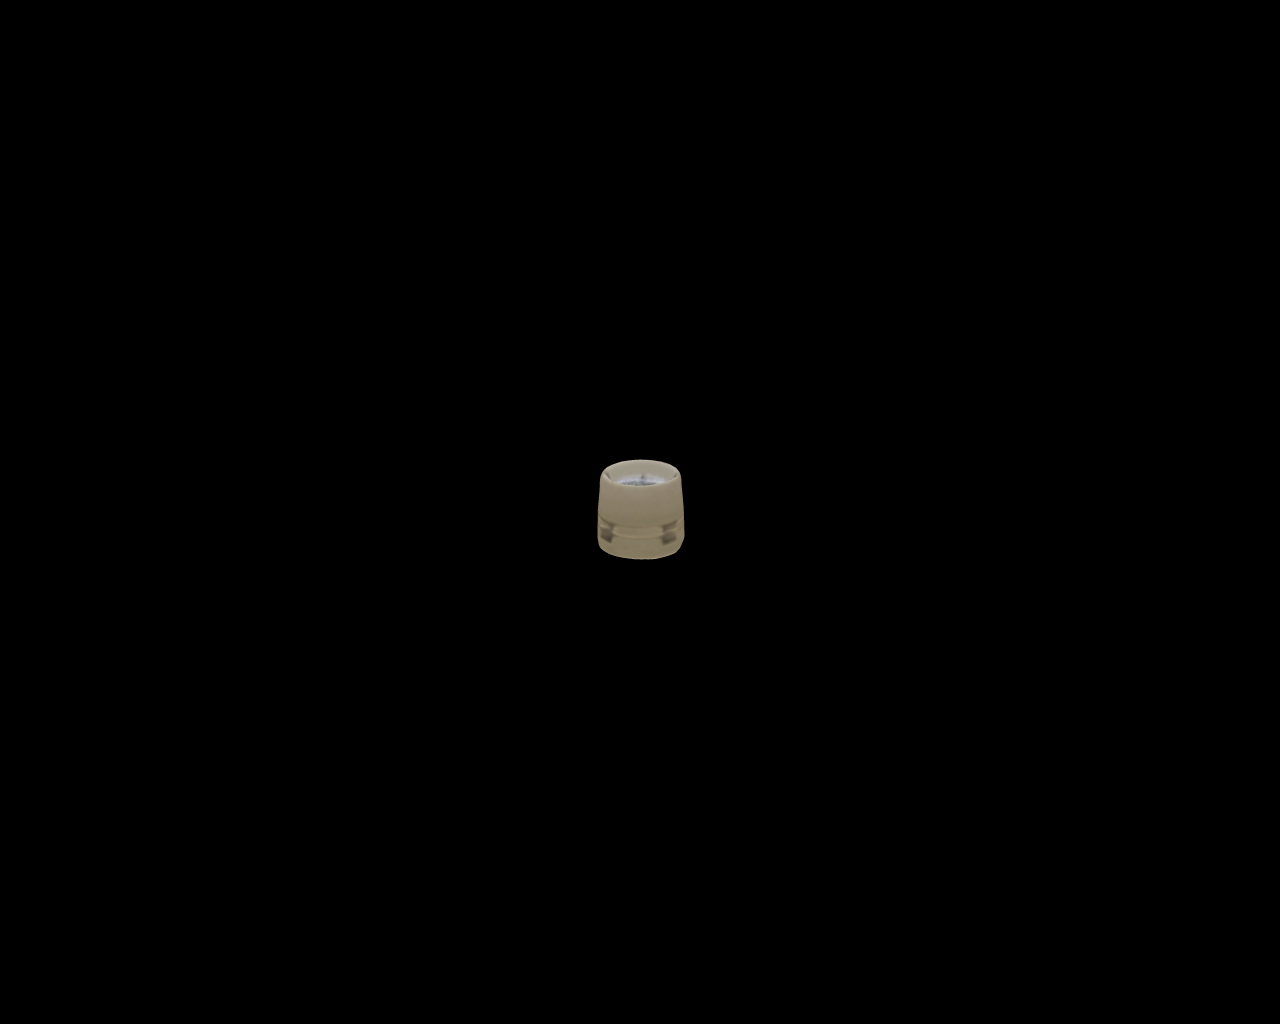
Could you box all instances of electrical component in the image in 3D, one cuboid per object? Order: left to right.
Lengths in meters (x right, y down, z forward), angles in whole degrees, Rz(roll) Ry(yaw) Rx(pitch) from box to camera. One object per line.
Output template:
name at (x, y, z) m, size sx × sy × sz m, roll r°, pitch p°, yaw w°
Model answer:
electrical component at (0.001, -0.003, 0.650) m, size 0.055 × 0.047 × 0.055 m, roll 0°, pitch 23°, yaw 0°
